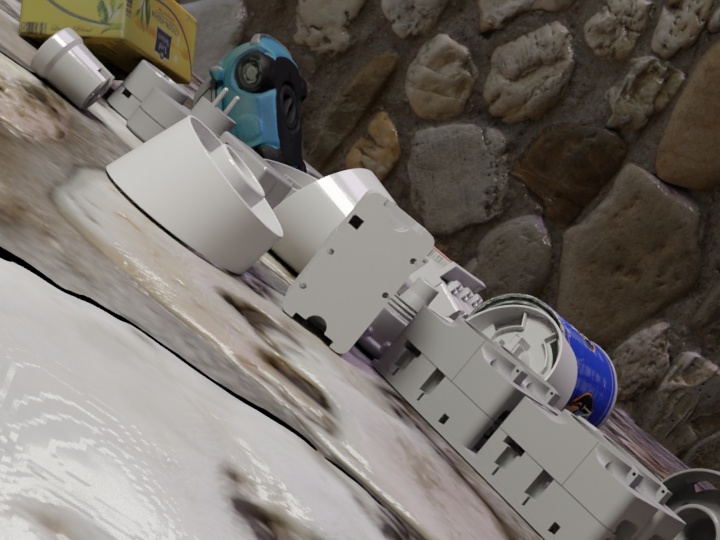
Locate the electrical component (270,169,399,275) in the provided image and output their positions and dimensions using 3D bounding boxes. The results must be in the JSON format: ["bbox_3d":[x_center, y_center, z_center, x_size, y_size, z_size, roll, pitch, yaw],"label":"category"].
[{"bbox_3d":[-0.021,-0.035,0.818,0.064,0.099,0.099,48,7,21],"label":"electrical component"}]

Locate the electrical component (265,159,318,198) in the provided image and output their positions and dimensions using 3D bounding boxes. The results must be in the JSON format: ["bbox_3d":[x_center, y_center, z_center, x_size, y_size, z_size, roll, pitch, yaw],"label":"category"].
[{"bbox_3d":[-0.057,-0.060,0.948,0.099,0.064,0.099,39,5,-4],"label":"electrical component"}]

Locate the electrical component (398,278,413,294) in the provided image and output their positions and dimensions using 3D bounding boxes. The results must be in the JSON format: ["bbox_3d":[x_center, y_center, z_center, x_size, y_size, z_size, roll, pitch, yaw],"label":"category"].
[{"bbox_3d":[0.000,0.000,0.949,0.077,0.043,0.079,34,7,-47],"label":"electrical component"}]

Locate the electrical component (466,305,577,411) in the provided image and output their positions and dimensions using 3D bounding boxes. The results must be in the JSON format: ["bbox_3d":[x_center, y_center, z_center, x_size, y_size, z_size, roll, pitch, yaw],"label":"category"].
[{"bbox_3d":[0.112,0.074,0.818,0.064,0.099,0.099,43,1,-42],"label":"electrical component"}]

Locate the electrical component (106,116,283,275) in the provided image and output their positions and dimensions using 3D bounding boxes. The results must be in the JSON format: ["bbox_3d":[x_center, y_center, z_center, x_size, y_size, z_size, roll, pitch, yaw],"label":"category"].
[{"bbox_3d":[-0.094,-0.041,0.637,0.099,0.064,0.099,53,5,-7],"label":"electrical component"}]

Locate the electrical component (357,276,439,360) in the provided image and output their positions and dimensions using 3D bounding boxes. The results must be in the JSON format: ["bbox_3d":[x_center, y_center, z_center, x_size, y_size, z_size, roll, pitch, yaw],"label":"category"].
[{"bbox_3d":[0.028,0.033,0.732,0.048,0.062,0.048,39,5,-4],"label":"electrical component"}]

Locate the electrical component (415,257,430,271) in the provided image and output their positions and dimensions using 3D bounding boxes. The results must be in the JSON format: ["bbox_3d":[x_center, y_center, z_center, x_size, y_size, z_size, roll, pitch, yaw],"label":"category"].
[{"bbox_3d":[0.031,-0.008,1.159,0.096,0.061,0.061,37,5,-26],"label":"electrical component"}]

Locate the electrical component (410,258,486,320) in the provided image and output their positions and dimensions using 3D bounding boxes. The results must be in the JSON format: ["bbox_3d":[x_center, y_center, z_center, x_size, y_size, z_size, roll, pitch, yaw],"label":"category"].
[{"bbox_3d":[0.086,0.037,1.094,0.063,0.079,0.121,61,12,20],"label":"electrical component"}]

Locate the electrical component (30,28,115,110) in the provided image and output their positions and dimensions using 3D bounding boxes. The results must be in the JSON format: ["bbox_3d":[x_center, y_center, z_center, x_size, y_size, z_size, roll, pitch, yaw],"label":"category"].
[{"bbox_3d":[-0.203,-0.141,0.762,0.046,0.040,0.040,44,4,-4],"label":"electrical component"}]

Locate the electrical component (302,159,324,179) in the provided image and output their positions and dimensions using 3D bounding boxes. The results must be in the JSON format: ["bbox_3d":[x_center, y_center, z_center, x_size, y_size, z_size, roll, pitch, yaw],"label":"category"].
[{"bbox_3d":[-0.089,-0.104,1.167,0.109,0.056,0.109,41,5,20],"label":"electrical component"}]

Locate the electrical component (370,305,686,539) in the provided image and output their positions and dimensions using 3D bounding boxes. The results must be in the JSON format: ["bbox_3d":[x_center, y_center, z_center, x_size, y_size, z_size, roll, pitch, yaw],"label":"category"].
[{"bbox_3d":[0.106,0.104,0.673,0.186,0.060,0.105,43,6,38],"label":"electrical component"}]

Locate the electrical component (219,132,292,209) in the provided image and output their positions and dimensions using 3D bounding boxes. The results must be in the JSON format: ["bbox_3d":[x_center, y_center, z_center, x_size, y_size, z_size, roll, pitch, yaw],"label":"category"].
[{"bbox_3d":[-0.106,-0.079,0.860,0.066,0.047,0.077,43,6,38],"label":"electrical component"}]

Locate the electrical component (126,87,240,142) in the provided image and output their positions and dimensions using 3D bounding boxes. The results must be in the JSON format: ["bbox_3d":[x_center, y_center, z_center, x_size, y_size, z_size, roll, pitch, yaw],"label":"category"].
[{"bbox_3d":[-0.131,-0.122,0.914,0.052,0.073,0.138,41,5,27],"label":"electrical component"}]

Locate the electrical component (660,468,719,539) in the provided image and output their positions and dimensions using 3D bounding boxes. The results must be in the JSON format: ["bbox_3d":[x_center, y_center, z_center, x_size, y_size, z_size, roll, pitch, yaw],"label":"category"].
[{"bbox_3d":[0.238,0.185,0.729,0.064,0.099,0.099,27,12,-42],"label":"electrical component"}]

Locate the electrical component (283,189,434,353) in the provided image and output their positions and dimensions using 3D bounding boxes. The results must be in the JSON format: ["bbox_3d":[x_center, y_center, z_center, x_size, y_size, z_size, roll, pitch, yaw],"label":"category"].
[{"bbox_3d":[-0.002,-0.001,0.661,0.050,0.089,0.055,39,5,-5],"label":"electrical component"}]

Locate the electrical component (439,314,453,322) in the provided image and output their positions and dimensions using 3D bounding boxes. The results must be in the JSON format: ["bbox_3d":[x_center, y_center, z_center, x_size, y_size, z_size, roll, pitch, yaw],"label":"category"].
[{"bbox_3d":[0.057,0.052,0.934,0.046,0.040,0.040,35,2,25],"label":"electrical component"}]

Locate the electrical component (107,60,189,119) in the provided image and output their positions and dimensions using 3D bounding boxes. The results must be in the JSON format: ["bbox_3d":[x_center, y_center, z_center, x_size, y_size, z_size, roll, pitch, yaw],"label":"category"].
[{"bbox_3d":[-0.182,-0.148,0.928,0.055,0.047,0.055,39,5,-4],"label":"electrical component"}]

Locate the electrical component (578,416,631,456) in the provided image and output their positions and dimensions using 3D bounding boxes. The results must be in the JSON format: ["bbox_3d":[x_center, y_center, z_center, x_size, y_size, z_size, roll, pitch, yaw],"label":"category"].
[{"bbox_3d":[0.180,0.154,0.824,0.080,0.051,0.080,39,5,-4],"label":"electrical component"}]
